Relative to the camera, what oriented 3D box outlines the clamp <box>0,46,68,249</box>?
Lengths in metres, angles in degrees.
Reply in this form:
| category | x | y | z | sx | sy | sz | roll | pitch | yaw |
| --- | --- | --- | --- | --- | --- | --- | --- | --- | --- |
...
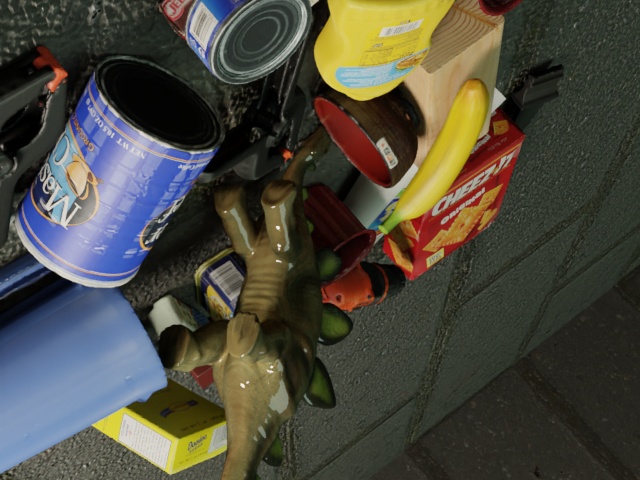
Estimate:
| category | x | y | z | sx | sy | sz | roll | pitch | yaw |
| --- | --- | --- | --- | --- | --- | --- | --- | --- | --- |
| clamp | -0.222 | -0.054 | 0.731 | 0.171 | 0.039 | 0.120 | -44 | 160 | 9 |

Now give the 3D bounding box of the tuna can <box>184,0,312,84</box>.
| category | x | y | z | sx | sy | sz | roll | pitch | yaw |
| --- | --- | --- | --- | --- | --- | --- | --- | --- | --- |
| tuna can | -0.048 | -0.150 | 0.737 | 0.086 | 0.034 | 0.086 | -30 | 155 | -16 |

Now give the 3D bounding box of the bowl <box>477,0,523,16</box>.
| category | x | y | z | sx | sy | sz | roll | pitch | yaw |
| --- | --- | --- | --- | --- | --- | --- | --- | --- | --- |
| bowl | 0.155 | -0.272 | 0.892 | 0.161 | 0.055 | 0.162 | -43 | 151 | -32 |

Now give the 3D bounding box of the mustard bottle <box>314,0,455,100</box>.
| category | x | y | z | sx | sy | sz | roll | pitch | yaw |
| --- | --- | --- | --- | --- | --- | --- | --- | --- | --- |
| mustard bottle | 0.045 | -0.163 | 0.862 | 0.096 | 0.058 | 0.192 | -16 | 164 | -12 |

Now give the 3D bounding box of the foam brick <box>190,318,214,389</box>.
| category | x | y | z | sx | sy | sz | roll | pitch | yaw |
| --- | --- | --- | --- | --- | --- | --- | --- | --- | --- |
| foam brick | -0.126 | 0.130 | 1.266 | 0.078 | 0.053 | 0.051 | -35 | 159 | -13 |

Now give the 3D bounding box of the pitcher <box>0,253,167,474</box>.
| category | x | y | z | sx | sy | sz | roll | pitch | yaw |
| --- | --- | --- | --- | --- | --- | --- | --- | --- | --- |
| pitcher | -0.267 | 0.119 | 0.910 | 0.242 | 0.149 | 0.145 | -30 | 173 | -19 |

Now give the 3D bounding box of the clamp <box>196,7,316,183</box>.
| category | x | y | z | sx | sy | sz | roll | pitch | yaw |
| --- | --- | --- | --- | --- | --- | --- | --- | --- | --- |
| clamp | -0.042 | -0.110 | 0.909 | 0.164 | 0.036 | 0.210 | -58 | 171 | 1 |

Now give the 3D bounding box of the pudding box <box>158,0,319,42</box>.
| category | x | y | z | sx | sy | sz | roll | pitch | yaw |
| --- | --- | --- | --- | --- | --- | --- | --- | --- | --- |
| pudding box | -0.051 | -0.179 | 0.779 | 0.113 | 0.039 | 0.090 | -40 | 159 | 5 |

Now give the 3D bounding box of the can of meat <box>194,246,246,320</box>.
| category | x | y | z | sx | sy | sz | roll | pitch | yaw |
| --- | --- | --- | --- | --- | --- | --- | --- | --- | --- |
| can of meat | -0.089 | 0.069 | 1.160 | 0.057 | 0.084 | 0.102 | -33 | 158 | -20 |

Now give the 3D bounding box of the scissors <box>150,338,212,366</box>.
| category | x | y | z | sx | sy | sz | roll | pitch | yaw |
| --- | --- | --- | --- | --- | --- | --- | --- | --- | --- |
| scissors | -0.191 | 0.112 | 1.119 | 0.201 | 0.016 | 0.096 | 15 | 159 | -34 |

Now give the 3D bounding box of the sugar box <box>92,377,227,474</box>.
| category | x | y | z | sx | sy | sz | roll | pitch | yaw |
| --- | --- | --- | --- | --- | --- | --- | --- | --- | --- |
| sugar box | -0.180 | 0.166 | 1.070 | 0.093 | 0.176 | 0.048 | -10 | 121 | -56 |

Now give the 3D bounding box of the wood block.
| category | x | y | z | sx | sy | sz | roll | pitch | yaw |
| --- | --- | --- | --- | --- | --- | --- | --- | --- | --- |
| wood block | 0.110 | -0.160 | 1.030 | 0.090 | 0.091 | 0.206 | -36 | 159 | -10 |

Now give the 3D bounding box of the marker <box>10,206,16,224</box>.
| category | x | y | z | sx | sy | sz | roll | pitch | yaw |
| --- | --- | --- | --- | --- | --- | --- | --- | --- | --- |
| marker | -0.271 | 0.018 | 0.822 | 0.121 | 0.020 | 0.020 | -49 | 158 | 22 |

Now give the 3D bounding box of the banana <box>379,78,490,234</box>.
| category | x | y | z | sx | sy | sz | roll | pitch | yaw |
| --- | --- | --- | --- | --- | --- | --- | --- | --- | --- |
| banana | 0.119 | -0.081 | 1.007 | 0.069 | 0.037 | 0.198 | -45 | 167 | -48 |

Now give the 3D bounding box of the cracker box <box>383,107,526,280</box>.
| category | x | y | z | sx | sy | sz | roll | pitch | yaw |
| --- | --- | --- | --- | --- | --- | --- | --- | --- | --- |
| cracker box | 0.169 | -0.057 | 1.377 | 0.164 | 0.072 | 0.214 | -34 | 159 | -18 |

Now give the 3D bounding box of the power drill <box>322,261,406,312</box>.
| category | x | y | z | sx | sy | sz | roll | pitch | yaw |
| --- | --- | --- | --- | --- | --- | --- | --- | --- | --- |
| power drill | 0.001 | 0.084 | 1.320 | 0.188 | 0.057 | 0.184 | -32 | 165 | 29 |

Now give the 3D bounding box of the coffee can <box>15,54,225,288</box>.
| category | x | y | z | sx | sy | sz | roll | pitch | yaw |
| --- | --- | --- | --- | --- | --- | --- | --- | --- | --- |
| coffee can | -0.148 | -0.049 | 0.782 | 0.102 | 0.103 | 0.140 | -11 | 145 | -54 |

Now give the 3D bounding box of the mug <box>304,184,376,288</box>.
| category | x | y | z | sx | sy | sz | roll | pitch | yaw |
| --- | --- | --- | --- | --- | --- | --- | --- | --- | --- |
| mug | -0.008 | 0.001 | 1.168 | 0.117 | 0.081 | 0.093 | -43 | 160 | 5 |

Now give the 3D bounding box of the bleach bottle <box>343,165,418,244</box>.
| category | x | y | z | sx | sy | sz | roll | pitch | yaw |
| --- | --- | --- | --- | --- | --- | --- | --- | --- | --- |
| bleach bottle | 0.075 | -0.052 | 1.238 | 0.102 | 0.068 | 0.251 | -20 | 154 | -46 |
